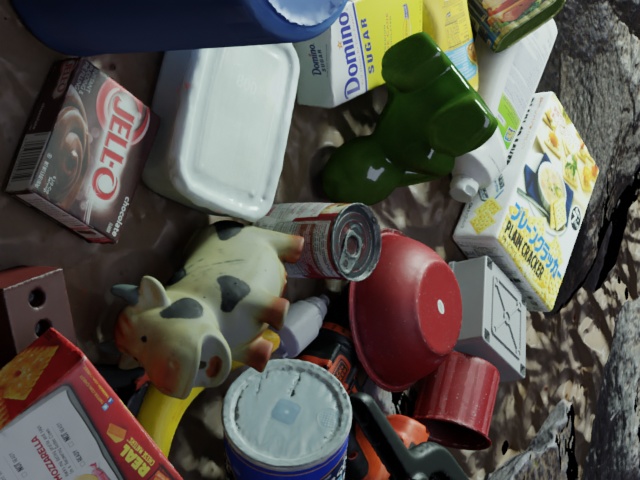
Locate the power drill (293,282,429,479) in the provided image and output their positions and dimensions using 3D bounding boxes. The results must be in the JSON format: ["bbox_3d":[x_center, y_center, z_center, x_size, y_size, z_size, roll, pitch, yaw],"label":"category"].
[{"bbox_3d":[0.039,0.155,1.042,0.187,0.057,0.184,56,51,-32],"label":"power drill"}]

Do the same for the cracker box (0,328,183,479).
[{"bbox_3d":[-0.204,0.189,0.697,0.213,0.072,0.164,-41,123,-17],"label":"cracker box"}]

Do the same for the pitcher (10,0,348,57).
[{"bbox_3d":[-0.104,-0.187,0.715,0.149,0.243,0.145,-57,133,-23],"label":"pitcher"}]

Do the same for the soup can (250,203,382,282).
[{"bbox_3d":[-0.006,0.001,0.945,0.068,0.102,0.068,-2,92,-50],"label":"soup can"}]

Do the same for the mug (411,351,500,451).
[{"bbox_3d":[0.146,0.176,1.153,0.117,0.093,0.081,82,23,-63],"label":"mug"}]

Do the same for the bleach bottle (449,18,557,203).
[{"bbox_3d":[0.195,-0.161,1.211,0.102,0.068,0.250,42,62,-42],"label":"bleach bottle"}]

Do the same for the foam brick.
[{"bbox_3d":[-0.208,0.061,0.747,0.052,0.051,0.078,-22,108,-47],"label":"foam brick"}]

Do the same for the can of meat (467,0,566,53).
[{"bbox_3d":[0.206,-0.265,1.170,0.102,0.057,0.084,-35,77,-7],"label":"can of meat"}]

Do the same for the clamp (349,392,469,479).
[{"bbox_3d":[0.082,0.227,1.017,0.209,0.036,0.164,9,83,-48],"label":"clamp"}]

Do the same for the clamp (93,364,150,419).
[{"bbox_3d":[-0.188,0.155,0.786,0.171,0.039,0.120,-30,123,-43],"label":"clamp"}]

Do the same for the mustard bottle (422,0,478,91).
[{"bbox_3d":[0.129,-0.202,1.132,0.096,0.058,0.191,-34,116,-49],"label":"mustard bottle"}]

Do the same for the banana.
[{"bbox_3d":[-0.103,0.124,0.879,0.069,0.037,0.197,54,46,-18],"label":"banana"}]

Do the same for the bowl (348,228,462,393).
[{"bbox_3d":[0.093,0.066,1.031,0.161,0.055,0.162,12,76,-54],"label":"bowl"}]

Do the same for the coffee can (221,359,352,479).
[{"bbox_3d":[-0.029,0.181,0.882,0.102,0.103,0.140,-49,155,-37],"label":"coffee can"}]

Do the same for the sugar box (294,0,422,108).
[{"bbox_3d":[0.041,-0.192,1.017,0.175,0.048,0.093,-36,129,-51],"label":"sugar box"}]

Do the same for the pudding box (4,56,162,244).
[{"bbox_3d":[-0.174,-0.065,0.793,0.090,0.039,0.113,37,64,-45],"label":"pudding box"}]
